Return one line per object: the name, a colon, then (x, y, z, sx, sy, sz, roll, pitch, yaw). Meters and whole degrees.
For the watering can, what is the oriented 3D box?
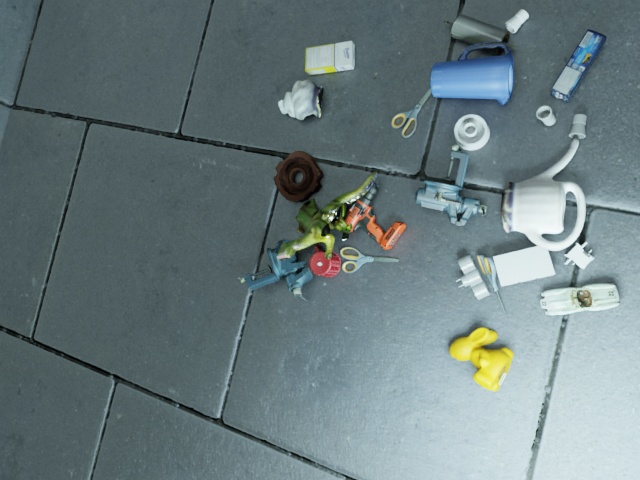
watering can: (0.646, -0.136, 1.494, 0.224, 0.102, 0.353, 2, 69, 25)

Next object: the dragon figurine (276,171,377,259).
dragon figurine: (0.005, -0.086, 1.713, 0.245, 0.120, 0.414, 25, 73, 47)

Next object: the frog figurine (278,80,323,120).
frog figurine: (-0.075, -0.495, 1.820, 0.159, 0.124, 0.136, 3, 104, 11)
